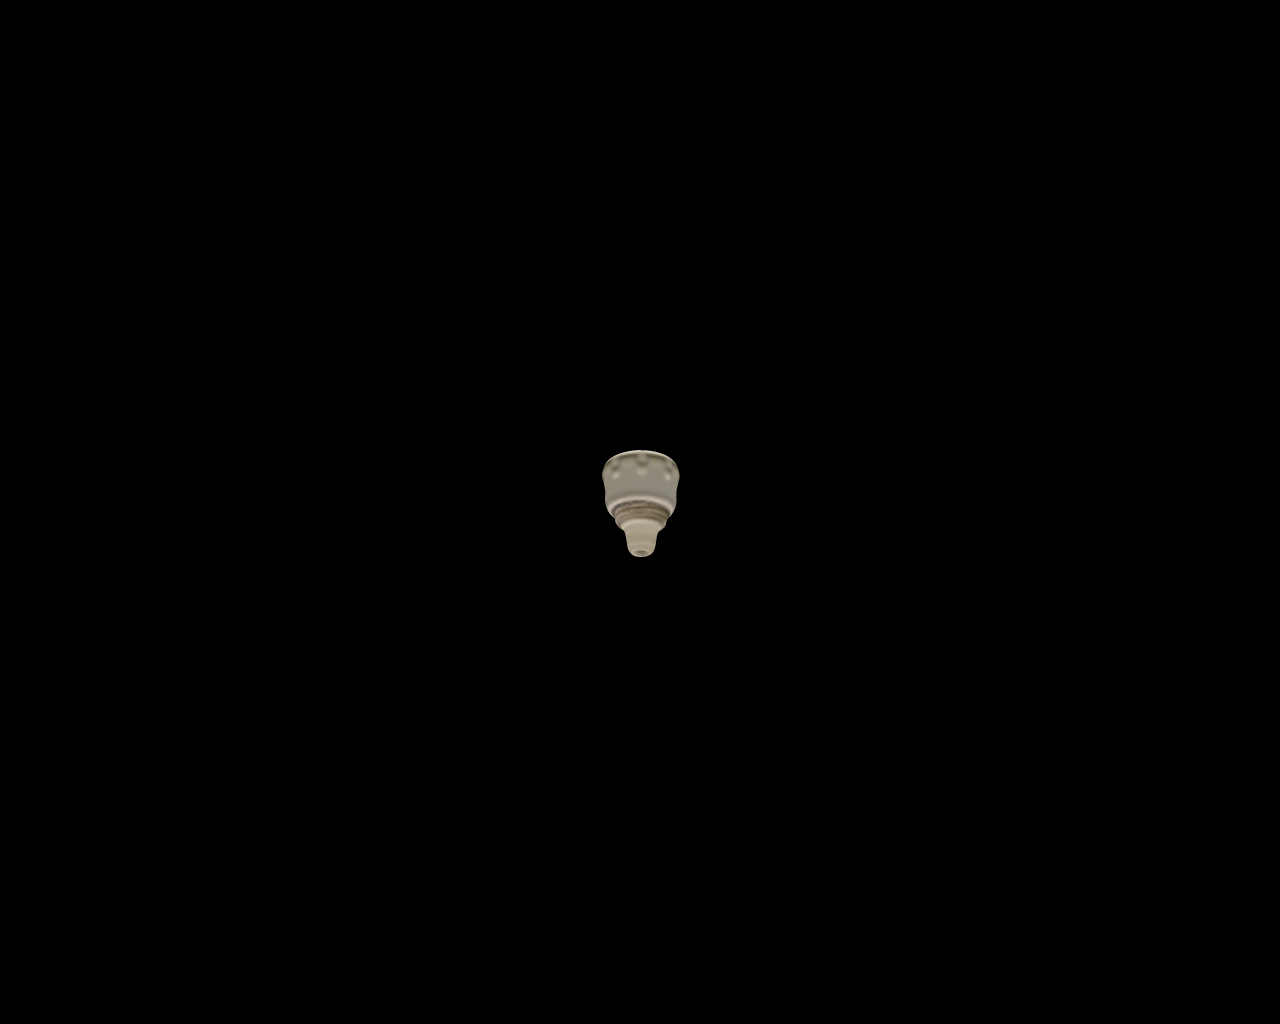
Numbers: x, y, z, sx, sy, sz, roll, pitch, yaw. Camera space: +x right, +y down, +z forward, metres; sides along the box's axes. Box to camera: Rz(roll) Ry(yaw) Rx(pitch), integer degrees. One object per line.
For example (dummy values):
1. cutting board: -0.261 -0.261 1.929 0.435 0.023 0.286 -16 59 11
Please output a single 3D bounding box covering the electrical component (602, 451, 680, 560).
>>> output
1. electrical component: 0.001 -0.003 0.650 0.048 0.062 0.048 0 -23 0
